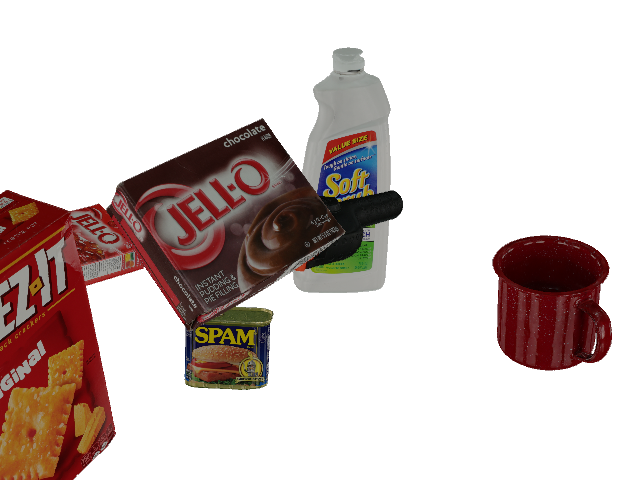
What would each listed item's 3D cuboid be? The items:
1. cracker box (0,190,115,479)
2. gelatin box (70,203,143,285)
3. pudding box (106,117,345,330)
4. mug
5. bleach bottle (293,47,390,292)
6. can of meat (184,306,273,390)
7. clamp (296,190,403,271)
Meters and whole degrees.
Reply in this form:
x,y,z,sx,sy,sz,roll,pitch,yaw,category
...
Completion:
x,y,z,sx,sy,sz,roll,pitch,yaw,category
-0.229,0.099,0.740,0.072,0.214,0.164,15,38,26,cracker box
-0.217,0.003,0.994,0.073,0.030,0.089,-17,40,-36,gelatin box
-0.056,-0.012,0.633,0.113,0.090,0.039,-29,-10,-37,pudding box
0.196,0.058,0.879,0.093,0.081,0.117,-20,34,-26,mug
0.020,-0.071,1.092,0.102,0.251,0.068,-1,25,1,bleach bottle
-0.107,0.124,1.229,0.102,0.084,0.057,3,13,1,can of meat
-0.009,-0.022,0.883,0.120,0.039,0.171,11,19,17,clamp
